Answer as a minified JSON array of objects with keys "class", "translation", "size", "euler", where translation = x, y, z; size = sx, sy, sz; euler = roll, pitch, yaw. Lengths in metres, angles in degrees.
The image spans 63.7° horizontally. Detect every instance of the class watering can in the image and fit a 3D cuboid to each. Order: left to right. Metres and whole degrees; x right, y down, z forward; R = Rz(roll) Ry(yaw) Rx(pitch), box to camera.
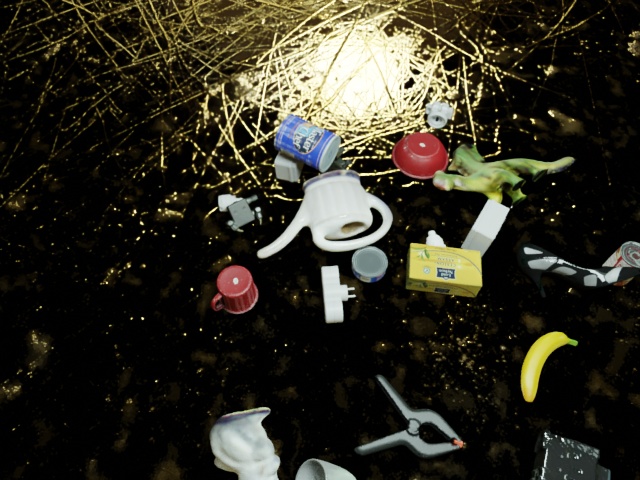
[{"class":"watering can","translation":[0.004,-0.065,1.294],"size":[0.348,0.101,0.229],"euler":[-9,57,-7]}]

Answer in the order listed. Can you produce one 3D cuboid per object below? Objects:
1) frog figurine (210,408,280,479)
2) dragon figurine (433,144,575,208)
[{"class":"frog figurine","translation":[-0.144,0.412,0.982],"size":[0.136,0.121,0.162],"euler":[-22,64,24]},{"class":"dragon figurine","translation":[0.473,-0.201,1.402],"size":[0.414,0.119,0.247],"euler":[-25,53,-26]}]
